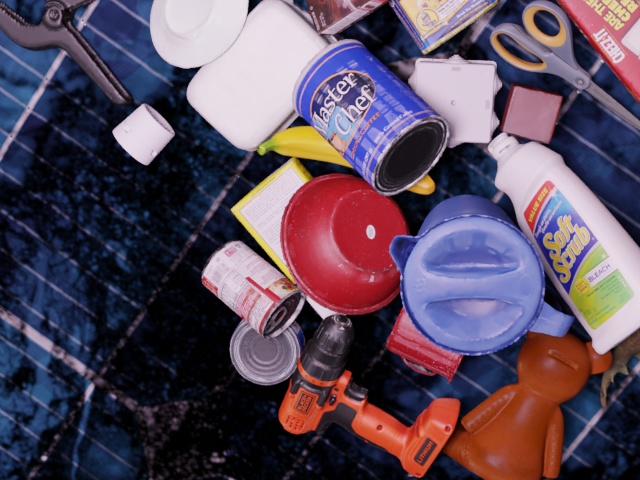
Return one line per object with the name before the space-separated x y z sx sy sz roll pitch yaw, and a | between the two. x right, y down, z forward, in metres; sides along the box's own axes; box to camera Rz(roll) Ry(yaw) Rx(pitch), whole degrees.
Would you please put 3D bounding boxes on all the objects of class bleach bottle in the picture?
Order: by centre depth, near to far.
bleach bottle | 0.262 -0.007 1.142 0.251 0.067 0.103 54 127 15

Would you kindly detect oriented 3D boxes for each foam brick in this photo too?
foam brick | 0.224 -0.137 1.136 0.053 0.078 0.051 15 103 4

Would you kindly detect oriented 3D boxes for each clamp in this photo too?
clamp | -0.290 -0.243 1.204 0.210 0.036 0.164 9 102 8

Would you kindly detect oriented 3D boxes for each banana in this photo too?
banana | 0.031 -0.091 1.177 0.197 0.069 0.037 11 136 -2

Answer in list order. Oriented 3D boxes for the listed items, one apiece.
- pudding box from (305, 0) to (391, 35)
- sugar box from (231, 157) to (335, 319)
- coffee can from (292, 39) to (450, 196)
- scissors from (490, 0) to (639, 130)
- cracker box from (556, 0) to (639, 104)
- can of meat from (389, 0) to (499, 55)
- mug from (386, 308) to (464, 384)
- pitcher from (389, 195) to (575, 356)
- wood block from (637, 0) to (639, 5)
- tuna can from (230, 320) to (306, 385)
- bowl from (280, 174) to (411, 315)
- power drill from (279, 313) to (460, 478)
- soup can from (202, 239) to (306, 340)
pudding box | 0.021 -0.286 1.125 0.090 0.039 0.113 -26 82 40
sugar box | -0.008 0.002 1.209 0.093 0.048 0.176 -38 97 13
coffee can | 0.052 -0.129 1.119 0.103 0.102 0.140 -50 61 13
scissors | 0.278 -0.187 1.129 0.202 0.016 0.096 26 141 3
cracker box | 0.371 -0.265 1.097 0.214 0.072 0.164 -39 93 13
can of meat | 0.128 -0.259 1.137 0.102 0.057 0.084 -34 97 12
mug | 0.124 0.109 1.196 0.081 0.093 0.117 24 139 8
pitcher | 0.162 0.027 1.089 0.145 0.242 0.149 -20 97 10
wood block | 0.404 -0.164 1.031 0.090 0.091 0.206 -32 106 11
tuna can | -0.061 0.125 1.244 0.086 0.033 0.086 1 101 7
bowl | 0.041 -0.003 1.149 0.161 0.055 0.162 7 72 -24
power drill | 0.058 0.178 1.199 0.187 0.057 0.185 25 131 3
soup can | -0.076 0.055 1.199 0.102 0.068 0.068 39 104 22
